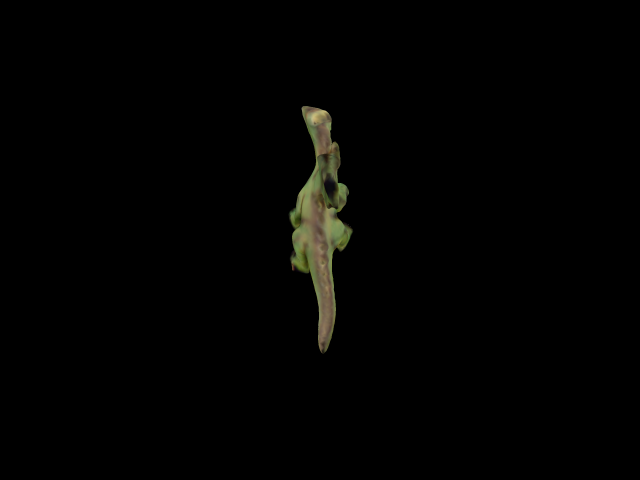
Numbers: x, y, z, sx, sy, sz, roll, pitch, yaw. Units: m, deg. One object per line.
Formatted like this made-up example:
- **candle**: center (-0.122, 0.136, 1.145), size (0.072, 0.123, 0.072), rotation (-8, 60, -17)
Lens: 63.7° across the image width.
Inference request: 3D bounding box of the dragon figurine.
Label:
- **dragon figurine**: center (0.003, -0.043, 0.850), size (0.122, 0.419, 0.238), rotation (-4, -27, -2)
